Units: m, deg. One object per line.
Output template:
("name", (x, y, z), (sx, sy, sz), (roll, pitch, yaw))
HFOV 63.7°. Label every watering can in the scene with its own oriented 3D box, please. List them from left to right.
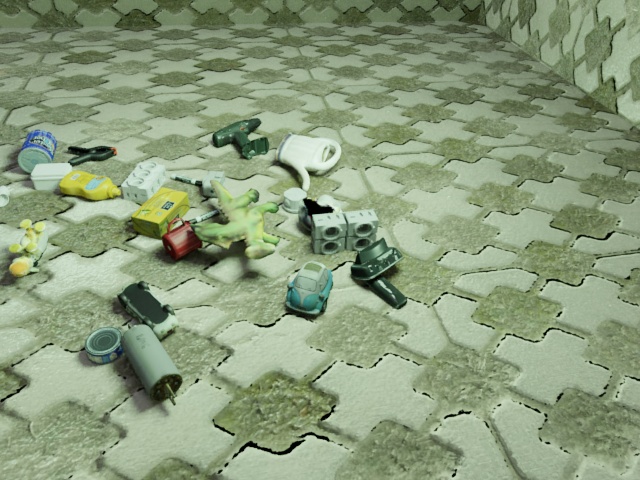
("watering can", (-0.060, -0.290, 1.836), (0.225, 0.101, 0.355), (16, 40, 17))

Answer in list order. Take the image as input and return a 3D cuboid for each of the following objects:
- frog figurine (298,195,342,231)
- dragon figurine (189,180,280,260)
("frog figurine", (0.005, -0.081, 1.607), (0.137, 0.122, 0.160), (-1, 2, 7))
("dragon figurine", (-0.261, -0.060, 1.477), (0.414, 0.120, 0.245), (31, 30, 29))
